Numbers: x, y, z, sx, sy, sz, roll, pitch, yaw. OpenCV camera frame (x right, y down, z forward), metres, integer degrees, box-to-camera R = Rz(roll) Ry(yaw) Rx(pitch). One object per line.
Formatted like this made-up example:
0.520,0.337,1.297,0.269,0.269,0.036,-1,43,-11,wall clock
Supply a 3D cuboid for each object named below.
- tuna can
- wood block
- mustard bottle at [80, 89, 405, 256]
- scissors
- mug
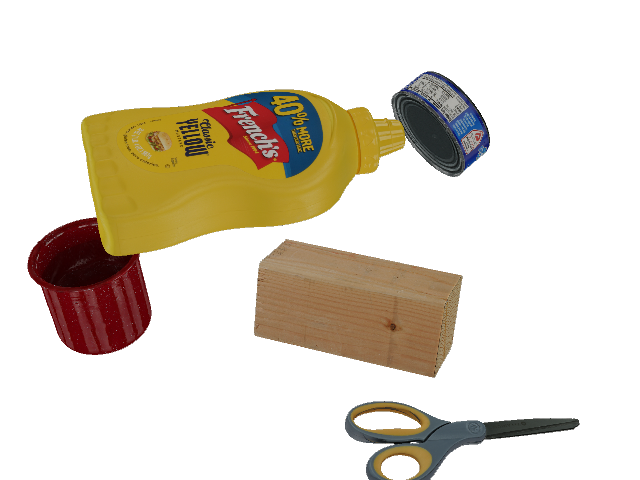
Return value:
0.099,-0.096,0.880,0.033,0.086,0.086,-39,10,-13,tuna can
0.040,0.072,1.170,0.206,0.091,0.090,12,22,16,wood block
-0.042,-0.049,0.641,0.191,0.058,0.096,-10,46,-12,mustard bottle
0.120,0.173,0.882,0.201,0.016,0.096,7,41,-1,scissors
-0.193,0.034,0.897,0.093,0.081,0.117,-22,42,-18,mug
